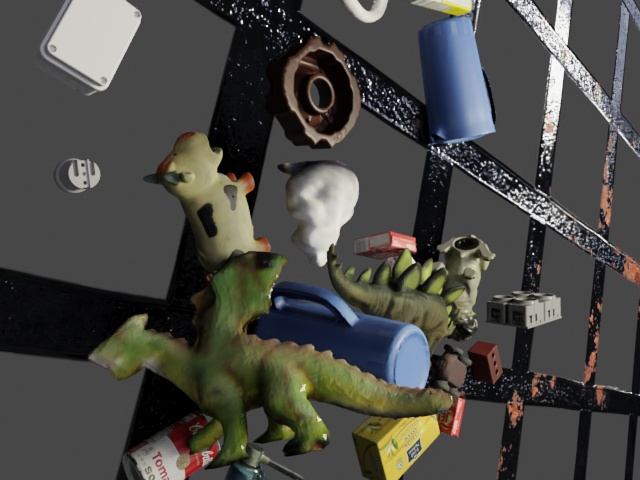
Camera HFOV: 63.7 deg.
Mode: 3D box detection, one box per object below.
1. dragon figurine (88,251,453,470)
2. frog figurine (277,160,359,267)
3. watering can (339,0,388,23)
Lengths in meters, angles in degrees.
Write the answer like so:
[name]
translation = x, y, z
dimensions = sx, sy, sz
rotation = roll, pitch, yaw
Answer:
[dragon figurine]
translation = -0.068, 0.127, 0.625
dimensions = 0.410, 0.120, 0.246
rotation = -11, 75, -3
[frog figurine]
translation = 0.002, -0.041, 0.808
dimensions = 0.137, 0.122, 0.161
rotation = 17, 66, -61
[watering can]
translation = 0.049, -0.524, 0.844
dimensions = 0.343, 0.104, 0.227
rotation = 39, 64, -55
